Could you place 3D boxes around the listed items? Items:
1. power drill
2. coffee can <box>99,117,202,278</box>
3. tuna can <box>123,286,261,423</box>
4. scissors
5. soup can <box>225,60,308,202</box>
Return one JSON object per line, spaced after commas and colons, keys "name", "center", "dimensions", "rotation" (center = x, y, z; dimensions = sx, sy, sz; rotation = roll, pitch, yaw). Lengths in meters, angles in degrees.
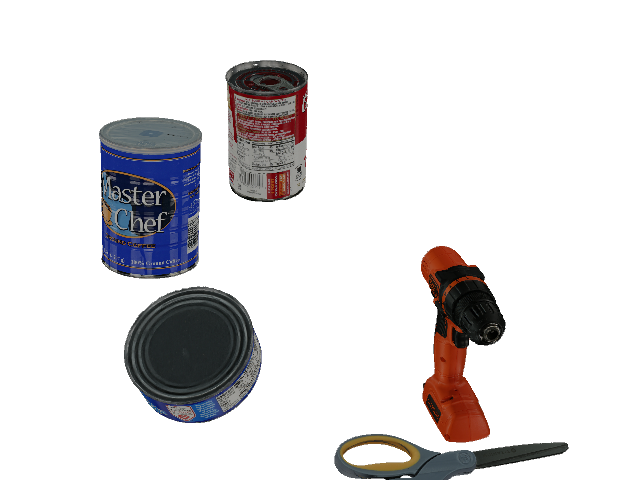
{"name": "power drill", "center": [0.152, 0.119, 1.145], "dimensions": [0.057, 0.188, 0.184], "rotation": [-4, 23, -8]}
{"name": "coffee can", "center": [-0.175, -0.045, 1.099], "dimensions": [0.103, 0.140, 0.103], "rotation": [3, 23, -2]}
{"name": "tuna can", "center": [-0.082, 0.075, 0.698], "dimensions": [0.086, 0.086, 0.034], "rotation": [0, -34, 12]}
{"name": "scissors", "center": [0.111, 0.198, 0.875], "dimensions": [0.201, 0.016, 0.096], "rotation": [5, 43, -3]}
{"name": "soup can", "center": [-0.045, -0.091, 0.898], "dimensions": [0.068, 0.102, 0.068], "rotation": [1, 31, -1]}
